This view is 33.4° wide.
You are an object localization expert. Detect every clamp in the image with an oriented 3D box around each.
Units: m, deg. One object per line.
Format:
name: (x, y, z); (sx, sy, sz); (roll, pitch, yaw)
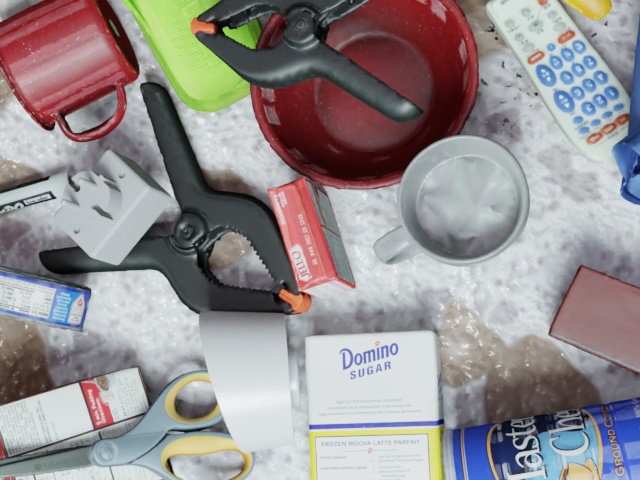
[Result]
clamp: (-0.092, -0.014, 0.788); (0.210, 0.036, 0.164); (24, 90, 18)
clamp: (-0.003, -0.132, 0.722); (0.172, 0.039, 0.120); (-6, 77, 18)

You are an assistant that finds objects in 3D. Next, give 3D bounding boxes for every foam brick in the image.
foam brick: (0.197, 0.055, 0.707); (0.078, 0.053, 0.051); (23, 89, 13)

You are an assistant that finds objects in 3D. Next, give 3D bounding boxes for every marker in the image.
marker: (-0.248, -0.030, 0.833); (0.121, 0.020, 0.020); (-14, 81, 11)

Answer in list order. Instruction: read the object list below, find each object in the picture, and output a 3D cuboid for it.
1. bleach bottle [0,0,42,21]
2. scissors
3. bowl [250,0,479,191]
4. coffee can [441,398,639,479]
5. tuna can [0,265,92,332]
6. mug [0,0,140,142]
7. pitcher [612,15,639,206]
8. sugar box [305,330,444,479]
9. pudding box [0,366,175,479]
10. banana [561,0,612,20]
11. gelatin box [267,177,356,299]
bleach bottle: (-0.328, -0.183, 0.845); (0.251, 0.068, 0.102); (-1, 101, 8)
scissors: (-0.140, 0.130, 0.744); (0.201, 0.016, 0.096); (11, 67, -19)
bowl: (0.034, -0.111, 0.760); (0.162, 0.055, 0.162); (-1, 84, 13)
coffee can: (0.157, 0.160, 0.679); (0.140, 0.102, 0.103); (-12, 82, 11)
tuna can: (-0.212, 0.042, 0.784); (0.086, 0.086, 0.034); (13, 85, 13)
mug: (-0.183, -0.129, 0.794); (0.081, 0.093, 0.117); (-25, 78, 3)
pitcher: (0.275, -0.137, 0.681); (0.145, 0.149, 0.243); (1, 81, 28)
sugar box: (0.040, 0.152, 0.737); (0.093, 0.048, 0.176); (-3, 80, 12)
pudding box: (-0.170, 0.147, 0.759); (0.113, 0.039, 0.090); (-15, 80, -25)
banana: (0.163, -0.250, 0.755); (0.070, 0.037, 0.198); (-5, 83, 12)
gelatin box: (-0.005, 0.001, 0.739); (0.030, 0.089, 0.073); (-19, 81, 9)
